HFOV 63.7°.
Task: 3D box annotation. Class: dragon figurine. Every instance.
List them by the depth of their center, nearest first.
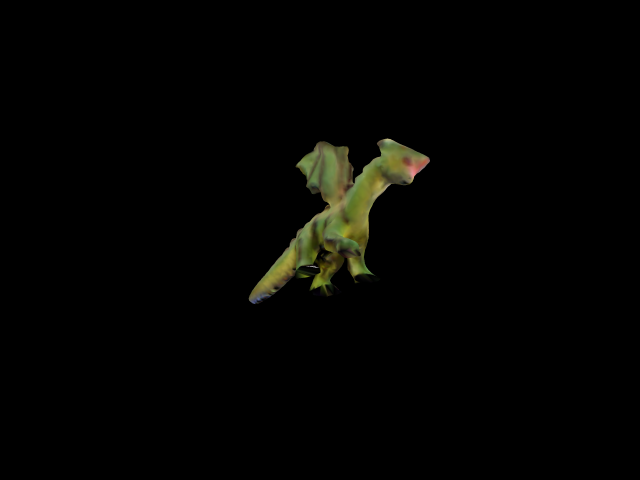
[{"bbox_3d":[0.003,-0.043,0.850,0.406,0.247,0.121,-20,-30,41],"label":"dragon figurine"}]
